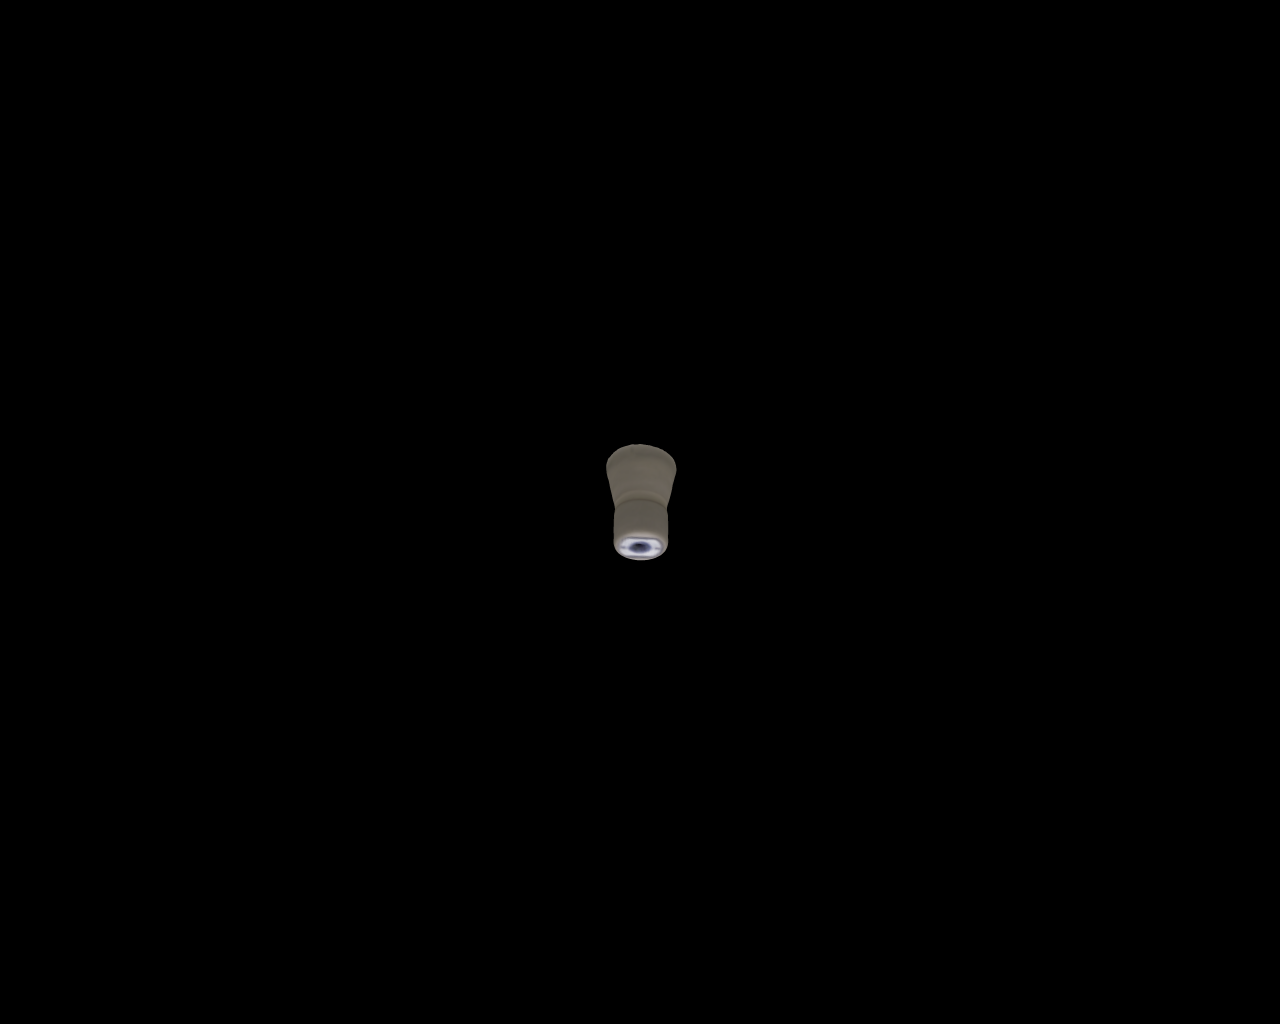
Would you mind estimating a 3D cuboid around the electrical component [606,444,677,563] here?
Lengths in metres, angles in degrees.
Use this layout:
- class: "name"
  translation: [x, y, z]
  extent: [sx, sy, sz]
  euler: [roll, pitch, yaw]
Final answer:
- class: "electrical component"
  translation: [0.001, -0.003, 0.650]
  extent: [0.044, 0.065, 0.044]
  euler: [0, -35, 0]
